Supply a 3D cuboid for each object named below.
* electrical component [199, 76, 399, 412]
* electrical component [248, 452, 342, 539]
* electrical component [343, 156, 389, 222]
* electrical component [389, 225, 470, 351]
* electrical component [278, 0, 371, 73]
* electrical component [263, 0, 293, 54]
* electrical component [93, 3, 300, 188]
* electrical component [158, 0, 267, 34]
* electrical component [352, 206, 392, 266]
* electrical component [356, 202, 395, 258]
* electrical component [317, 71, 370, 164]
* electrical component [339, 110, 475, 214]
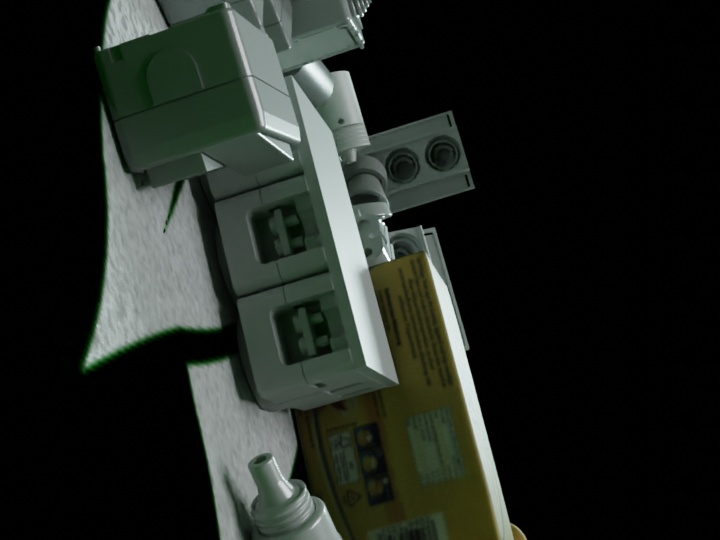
[{"bbox_3d":[-0.036,-0.008,0.554,0.089,0.062,0.150,45,29,-73],"label":"electrical component"},{"bbox_3d":[-0.030,0.106,0.454,0.035,0.035,0.061,-83,152,-71],"label":"electrical component"},{"bbox_3d":[0.004,-0.074,0.998,0.055,0.045,0.045,-92,163,-48],"label":"electrical component"},{"bbox_3d":[0.046,0.028,1.015,0.063,0.079,0.121,119,-42,-70],"label":"electrical component"},{"bbox_3d":[-0.041,-0.180,0.747,0.062,0.096,0.061,23,50,-79],"label":"electrical component"},{"bbox_3d":[-0.077,-0.177,0.670,0.065,0.047,0.076,-93,165,-55],"label":"electrical component"},{"bbox_3d":[-0.066,-0.071,0.478,0.096,0.062,0.061,-18,91,-82],"label":"electrical component"},{"bbox_3d":[-0.076,-0.142,0.607,0.065,0.047,0.076,-96,166,-53],"label":"electrical component"},{"bbox_3d":[0.000,0.000,0.794,0.078,0.058,0.057,-99,166,-45],"label":"electrical component"},{"bbox_3d":[0.007,-0.029,0.943,0.066,0.048,0.055,11,70,-81],"label":"electrical component"},{"bbox_3d":[-0.019,-0.137,0.991,0.043,0.043,0.081,4,70,-81],"label":"electrical component"},{"bbox_3d":[0.044,-0.099,1.061,0.063,0.121,0.078,9,64,-84],"label":"electrical component"}]
